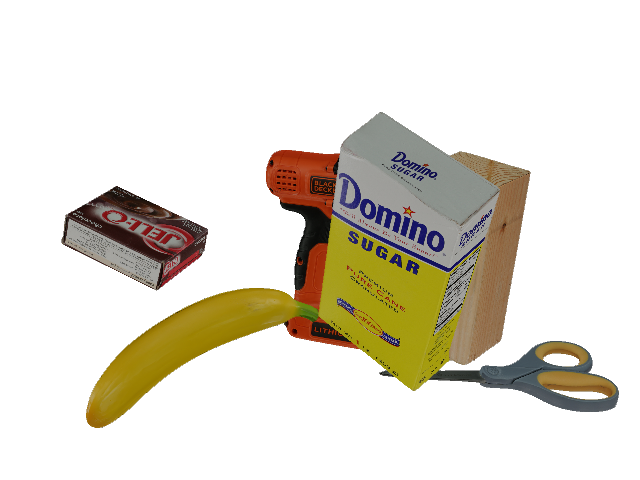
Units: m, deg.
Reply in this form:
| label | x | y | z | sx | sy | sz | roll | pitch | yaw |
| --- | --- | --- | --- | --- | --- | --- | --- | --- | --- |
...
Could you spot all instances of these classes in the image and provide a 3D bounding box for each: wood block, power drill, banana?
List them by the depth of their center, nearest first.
| label | x | y | z | sx | sy | sz | roll | pitch | yaw |
| --- | --- | --- | --- | --- | --- | --- | --- | --- | --- |
| banana | -0.098 | 0.082 | 0.801 | 0.198 | 0.069 | 0.037 | -25 | 36 | 2 |
| power drill | 0.037 | 0.008 | 1.017 | 0.185 | 0.188 | 0.057 | 9 | 20 | 17 |
| wood block | 0.158 | 0.018 | 1.177 | 0.090 | 0.206 | 0.090 | 20 | 26 | 31 |

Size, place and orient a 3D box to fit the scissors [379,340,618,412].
| label | x | y | z | sx | sy | sz | roll | pitch | yaw |
| --- | --- | --- | --- | --- | --- | --- | --- | --- | --- |
| scissors | 0.156 | 0.108 | 0.926 | 0.202 | 0.016 | 0.096 | 10 | 29 | 6 |

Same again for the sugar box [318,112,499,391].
| label | x | y | z | sx | sy | sz | roll | pitch | yaw |
| --- | --- | --- | --- | --- | --- | --- | --- | --- | --- |
| sugar box | 0.050 | 0.012 | 0.681 | 0.093 | 0.176 | 0.048 | 36 | 58 | 23 |

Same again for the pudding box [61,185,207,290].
| label | x | y | z | sx | sy | sz | roll | pitch | yaw |
| --- | --- | --- | --- | --- | --- | --- | --- | --- | --- |
| pudding box | -0.180 | -0.004 | 1.041 | 0.113 | 0.039 | 0.089 | 23 | 27 | 14 |
